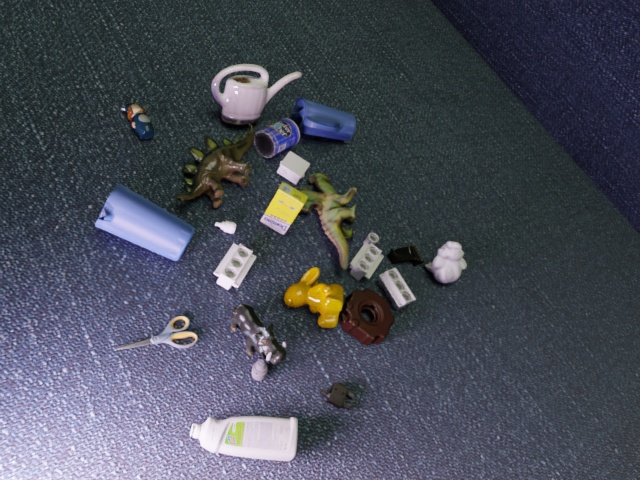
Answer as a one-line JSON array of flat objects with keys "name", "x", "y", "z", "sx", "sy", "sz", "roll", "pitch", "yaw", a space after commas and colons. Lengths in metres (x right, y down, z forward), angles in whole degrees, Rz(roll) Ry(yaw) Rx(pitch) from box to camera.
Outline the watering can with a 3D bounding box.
[{"name": "watering can", "x": -0.231, "y": -0.523, "z": 1.859, "sx": 0.349, "sy": 0.219, "sz": 0.106, "roll": -9, "pitch": 43, "yaw": -34}]

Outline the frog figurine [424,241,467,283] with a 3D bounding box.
[{"name": "frog figurine", "x": 0.460, "y": 0.077, "z": 1.812, "sx": 0.137, "sy": 0.156, "sz": 0.125, "roll": 11, "pitch": 53, "yaw": -22}]

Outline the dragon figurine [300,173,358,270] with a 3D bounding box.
[{"name": "dragon figurine", "x": 0.005, "y": -0.088, "z": 1.755, "sx": 0.243, "sy": 0.119, "sz": 0.421, "roll": 11, "pitch": 48, "yaw": 0}]
